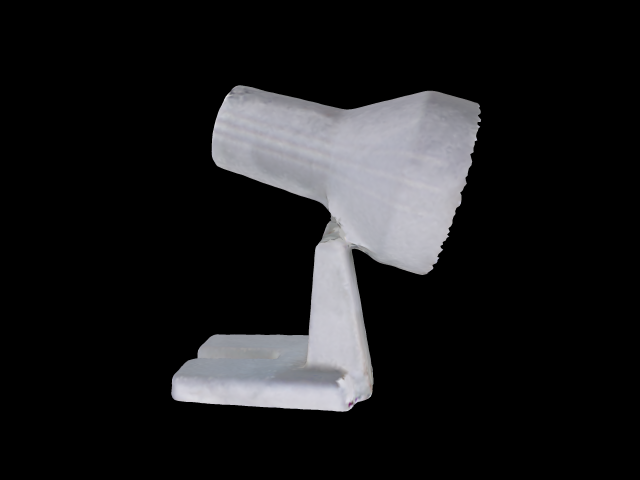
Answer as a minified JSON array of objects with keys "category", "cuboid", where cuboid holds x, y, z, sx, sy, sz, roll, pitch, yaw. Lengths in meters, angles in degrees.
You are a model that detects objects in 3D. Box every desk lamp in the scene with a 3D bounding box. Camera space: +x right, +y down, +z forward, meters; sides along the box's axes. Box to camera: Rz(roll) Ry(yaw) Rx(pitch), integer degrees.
[{"category":"desk lamp","cuboid":[0.004,0.001,0.400,0.203,0.213,0.118,1,7,5]}]
